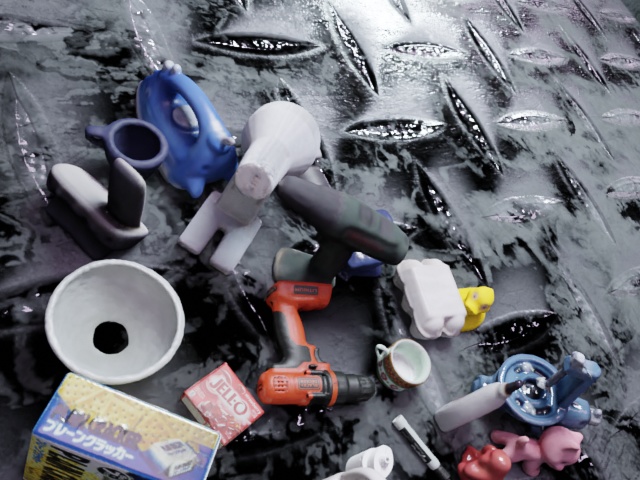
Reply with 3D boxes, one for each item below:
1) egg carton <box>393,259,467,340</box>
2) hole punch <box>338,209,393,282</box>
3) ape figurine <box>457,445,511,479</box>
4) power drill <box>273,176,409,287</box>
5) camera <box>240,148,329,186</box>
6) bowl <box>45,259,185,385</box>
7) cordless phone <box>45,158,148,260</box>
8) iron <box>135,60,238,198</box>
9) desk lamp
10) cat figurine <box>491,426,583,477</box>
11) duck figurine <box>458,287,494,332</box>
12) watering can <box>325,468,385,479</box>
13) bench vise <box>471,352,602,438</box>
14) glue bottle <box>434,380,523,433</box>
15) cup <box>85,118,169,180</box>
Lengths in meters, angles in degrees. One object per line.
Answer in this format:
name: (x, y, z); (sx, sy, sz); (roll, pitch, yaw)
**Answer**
egg carton: (0.193, 0.103, 1.012); (0.107, 0.069, 0.150); (-1, 61, -30)
hole punch: (0.076, 0.007, 0.994); (0.101, 0.091, 0.108); (1, 60, -29)
ape figurine: (0.256, 0.345, 0.873); (0.078, 0.092, 0.076); (3, 59, -28)
power drill: (0.008, 0.003, 0.879); (0.230, 0.208, 0.075); (17, 53, -19)
camera: (-0.045, -0.122, 1.002); (0.143, 0.100, 0.136); (-16, 69, -36)
bowl: (-0.265, 0.114, 0.738); (0.168, 0.074, 0.167); (15, 54, -21)
cordless phone: (-0.292, -0.071, 0.771); (0.147, 0.184, 0.094); (41, 49, 0)
iron: (-0.219, -0.203, 0.929); (0.119, 0.141, 0.258); (-24, 74, -38)
desk lamp: (-0.100, -0.085, 0.872); (0.118, 0.213, 0.203); (32, 49, -8)
cat figurine: (0.359, 0.334, 0.924); (0.128, 0.117, 0.067); (16, 53, -20)
duck figurine: (0.284, 0.114, 1.046); (0.105, 0.086, 0.077); (-32, 79, -40)
watering can: (0.027, 0.334, 0.681); (0.173, 0.193, 0.101); (-22, 73, -38)
bench vise: (0.387, 0.239, 0.934); (0.208, 0.219, 0.121); (9, 56, -24)
glue bottle: (0.252, 0.247, 0.882); (0.078, 0.173, 0.037); (-19, 70, -37)
cup: (-0.297, -0.125, 0.863); (0.118, 0.094, 0.091); (15, 54, -21)
